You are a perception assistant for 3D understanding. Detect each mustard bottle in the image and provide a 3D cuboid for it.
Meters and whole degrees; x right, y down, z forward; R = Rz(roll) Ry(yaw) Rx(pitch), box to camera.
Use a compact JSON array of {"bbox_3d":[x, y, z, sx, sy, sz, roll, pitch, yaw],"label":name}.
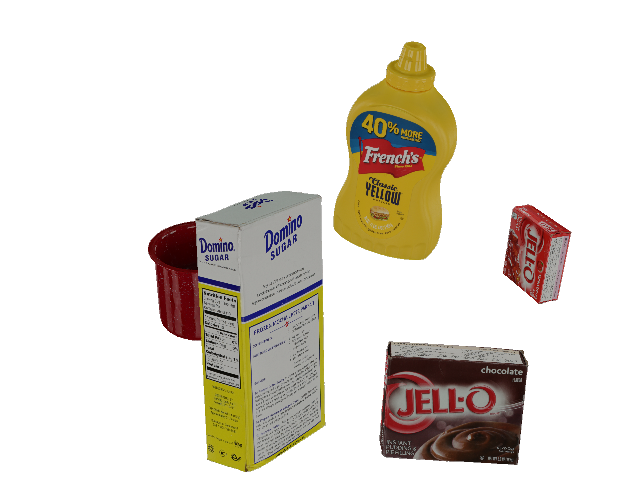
[{"bbox_3d":[0.068,-0.080,0.929,0.096,0.192,0.058,20,34,19],"label":"mustard bottle"}]

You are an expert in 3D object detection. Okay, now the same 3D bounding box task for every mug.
[{"bbox_3d":[-0.105,0.044,0.985,0.093,0.081,0.117,-17,35,-28],"label":"mug"}]

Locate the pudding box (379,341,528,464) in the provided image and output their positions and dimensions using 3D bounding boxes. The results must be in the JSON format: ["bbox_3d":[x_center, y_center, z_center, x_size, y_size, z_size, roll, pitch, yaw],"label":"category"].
[{"bbox_3d":[0.107,0.131,0.865,0.113,0.090,0.039,2,19,1],"label":"pudding box"}]

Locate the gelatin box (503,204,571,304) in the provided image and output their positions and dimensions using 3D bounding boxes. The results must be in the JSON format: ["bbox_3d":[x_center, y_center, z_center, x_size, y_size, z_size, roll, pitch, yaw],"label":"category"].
[{"bbox_3d":[0.240,0.014,1.196,0.030,0.089,0.073,-10,31,-24],"label":"gelatin box"}]

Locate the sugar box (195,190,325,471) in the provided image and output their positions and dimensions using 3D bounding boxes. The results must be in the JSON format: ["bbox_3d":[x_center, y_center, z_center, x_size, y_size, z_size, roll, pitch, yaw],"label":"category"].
[{"bbox_3d":[-0.039,0.060,0.735,0.048,0.176,0.093,8,18,34],"label":"sugar box"}]
